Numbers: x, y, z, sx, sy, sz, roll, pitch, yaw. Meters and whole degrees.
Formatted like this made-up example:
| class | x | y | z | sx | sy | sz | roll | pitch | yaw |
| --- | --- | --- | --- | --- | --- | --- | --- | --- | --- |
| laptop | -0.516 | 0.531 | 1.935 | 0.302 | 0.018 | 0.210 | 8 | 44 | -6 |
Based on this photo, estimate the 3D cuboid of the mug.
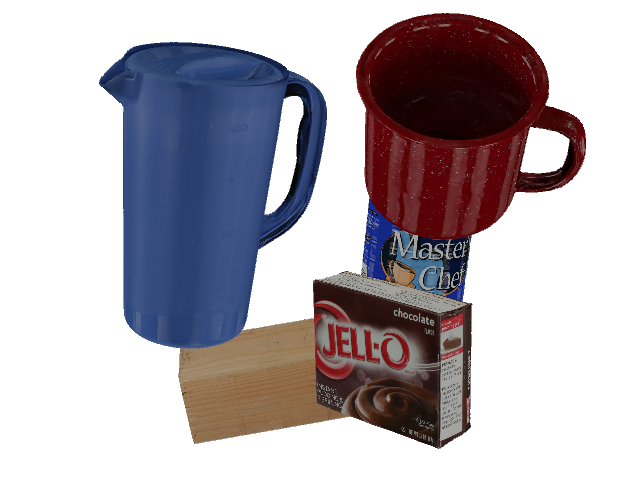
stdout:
| class | x | y | z | sx | sy | sz | roll | pitch | yaw |
| --- | --- | --- | --- | --- | --- | --- | --- | --- | --- |
| mug | 0.076 | -0.053 | 0.544 | 0.117 | 0.093 | 0.081 | 10 | -37 | 8 |

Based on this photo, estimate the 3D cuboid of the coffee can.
| class | x | y | z | sx | sy | sz | roll | pitch | yaw |
| --- | --- | --- | --- | --- | --- | --- | --- | --- | --- |
| coffee can | 0.091 | 0.013 | 1.022 | 0.103 | 0.140 | 0.103 | 5 | 15 | -2 |

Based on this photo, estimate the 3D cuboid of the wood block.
| class | x | y | z | sx | sy | sz | roll | pitch | yaw |
| --- | --- | --- | --- | --- | --- | --- | --- | --- | --- |
| wood block | -0.051 | 0.155 | 1.215 | 0.206 | 0.091 | 0.090 | -9 | 25 | -1 |

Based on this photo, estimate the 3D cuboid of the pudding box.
| class | x | y | z | sx | sy | sz | roll | pitch | yaw |
| --- | --- | --- | --- | --- | --- | --- | --- | --- | --- |
| pudding box | 0.045 | 0.075 | 0.699 | 0.114 | 0.090 | 0.039 | 12 | 20 | 42 |

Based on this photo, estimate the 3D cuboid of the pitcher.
| class | x | y | z | sx | sy | sz | roll | pitch | yaw |
| --- | --- | --- | --- | --- | --- | --- | --- | --- | --- |
| pitcher | -0.094 | -0.037 | 0.896 | 0.149 | 0.243 | 0.144 | 16 | 25 | 20 |
